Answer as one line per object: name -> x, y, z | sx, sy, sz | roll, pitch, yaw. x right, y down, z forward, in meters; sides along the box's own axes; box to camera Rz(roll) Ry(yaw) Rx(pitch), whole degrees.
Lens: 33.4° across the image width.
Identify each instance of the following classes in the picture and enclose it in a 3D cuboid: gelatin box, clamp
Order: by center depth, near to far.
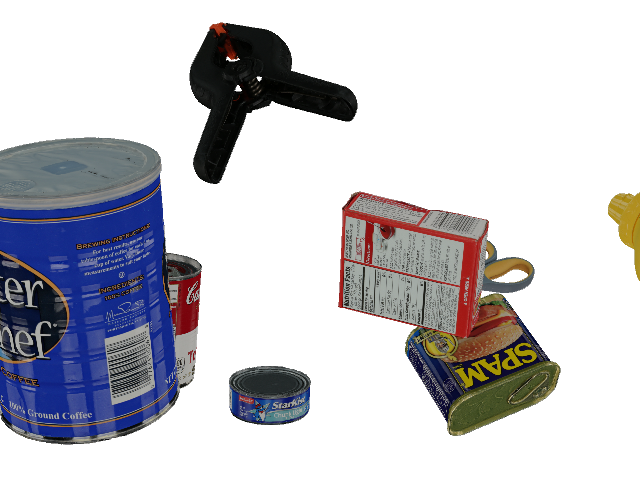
gelatin box -> 0.057, 0.015, 0.665 | 0.089, 0.073, 0.030 | 13, 34, 19
clamp -> -0.042, -0.114, 0.781 | 0.120, 0.039, 0.171 | -15, 44, 0

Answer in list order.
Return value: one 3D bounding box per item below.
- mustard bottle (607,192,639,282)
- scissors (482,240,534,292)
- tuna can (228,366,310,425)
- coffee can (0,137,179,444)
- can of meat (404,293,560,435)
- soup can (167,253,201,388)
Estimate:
mustard bottle -> 0.250, 0.015, 0.644 | 0.096, 0.058, 0.192 | -23, 35, -25
scissors -> 0.141, 0.038, 1.146 | 0.201, 0.016, 0.096 | -10, 41, -30
tuna can -> -0.053, 0.162, 1.115 | 0.086, 0.034, 0.086 | 1, 14, -1
coffee can -> -0.133, 0.025, 0.586 | 0.103, 0.140, 0.103 | -2, 22, 0
can of meat -> 0.131, 0.100, 0.881 | 0.102, 0.084, 0.057 | -20, -38, -15
soup can -> -0.137, 0.068, 0.902 | 0.068, 0.102, 0.068 | 5, 16, -2
